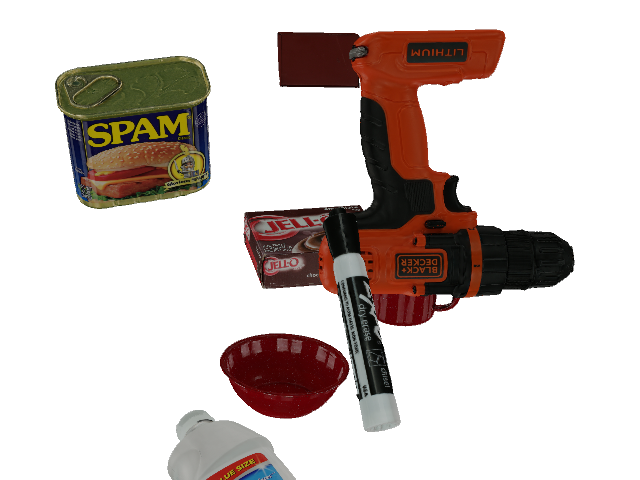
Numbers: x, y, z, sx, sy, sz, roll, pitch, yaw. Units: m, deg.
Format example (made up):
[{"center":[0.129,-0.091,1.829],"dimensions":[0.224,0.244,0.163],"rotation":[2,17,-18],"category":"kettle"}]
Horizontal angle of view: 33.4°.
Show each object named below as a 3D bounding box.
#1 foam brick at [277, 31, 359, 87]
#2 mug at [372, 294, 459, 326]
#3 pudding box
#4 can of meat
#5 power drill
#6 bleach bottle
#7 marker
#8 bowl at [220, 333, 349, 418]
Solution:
[{"center":[-0.002,-0.175,1.036],"dimensions":[0.078,0.051,0.053],"rotation":[0,13,-4],"category":"foam brick"},{"center":[0.106,0.048,1.226],"dimensions":[0.117,0.081,0.093],"rotation":[11,25,17],"category":"mug"},{"center":[-0.006,0.004,0.950],"dimensions":[0.113,0.039,0.090],"rotation":[-2,27,-14],"category":"pudding box"},{"center":[-0.127,-0.074,0.741],"dimensions":[0.102,0.084,0.057],"rotation":[-9,44,-12],"category":"can of meat"},{"center":[0.090,-0.052,0.749],"dimensions":[0.184,0.188,0.057],"rotation":[-1,5,-9],"category":"power drill"},{"center":[-0.050,0.203,0.728],"dimensions":[0.102,0.068,0.251],"rotation":[-17,35,-21],"category":"bleach bottle"},{"center":[0.020,0.039,0.559],"dimensions":[0.020,0.121,0.020],"rotation":[-10,-21,-4],"category":"marker"},{"center":[-0.046,0.176,1.339],"dimensions":[0.162,0.055,0.162],"rotation":[3,22,-2],"category":"bowl"}]
